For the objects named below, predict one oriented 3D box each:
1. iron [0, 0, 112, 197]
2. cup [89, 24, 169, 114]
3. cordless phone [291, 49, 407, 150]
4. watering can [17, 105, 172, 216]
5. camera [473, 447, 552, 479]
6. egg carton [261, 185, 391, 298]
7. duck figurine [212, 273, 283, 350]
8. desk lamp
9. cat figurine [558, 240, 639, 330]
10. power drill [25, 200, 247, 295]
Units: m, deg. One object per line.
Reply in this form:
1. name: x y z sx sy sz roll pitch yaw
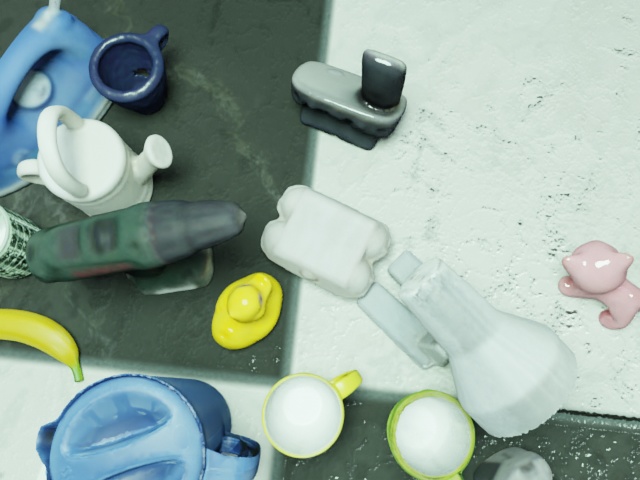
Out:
1. iron: -0.359 -0.179 0.707 0.118 0.141 0.258 29 80 6
2. cup: -0.228 -0.214 0.738 0.091 0.095 0.118 35 81 7
3. cordless phone: 0.037 -0.194 0.689 0.147 0.185 0.094 19 79 4
4. watering can: -0.262 -0.091 0.663 0.173 0.194 0.101 -27 80 -5
5. camera: 0.211 0.325 0.630 0.137 0.101 0.143 -24 80 -5
6. egg carton: 0.007 0.003 0.709 0.150 0.069 0.107 25 80 5
7. duck figurine: -0.090 0.082 0.685 0.077 0.086 0.104 37 81 7
8. desk lamp: 0.144 0.099 0.617 0.203 0.213 0.118 43 82 8
9. cat figurine: 0.341 0.047 0.676 0.127 0.118 0.067 36 81 7
10. power drill: -0.184 0.009 0.636 0.229 0.208 0.075 -9 79 -2
